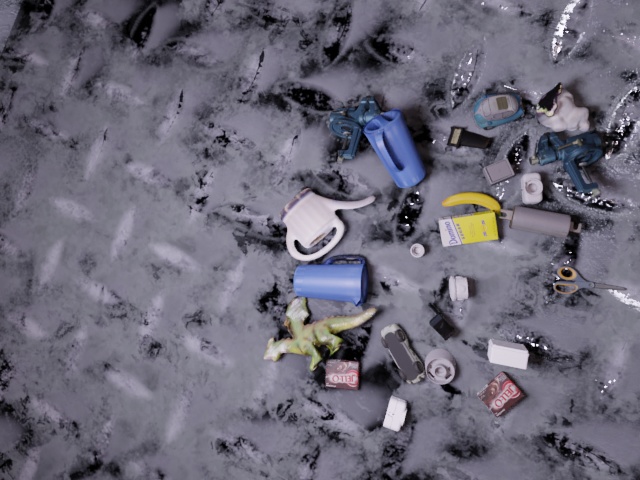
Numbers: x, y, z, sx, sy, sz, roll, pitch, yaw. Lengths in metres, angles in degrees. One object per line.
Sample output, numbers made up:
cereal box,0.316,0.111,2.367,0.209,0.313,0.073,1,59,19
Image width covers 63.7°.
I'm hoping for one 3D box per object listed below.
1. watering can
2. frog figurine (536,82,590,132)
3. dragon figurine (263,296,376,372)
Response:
watering can,0.005,-0.089,1.767,0.346,0.226,0.104,-43,-13,8
frog figurine,0.771,-0.401,1.625,0.158,0.140,0.121,25,-27,-21
dragon figurine,-0.024,0.290,1.749,0.409,0.246,0.121,-43,-20,5
